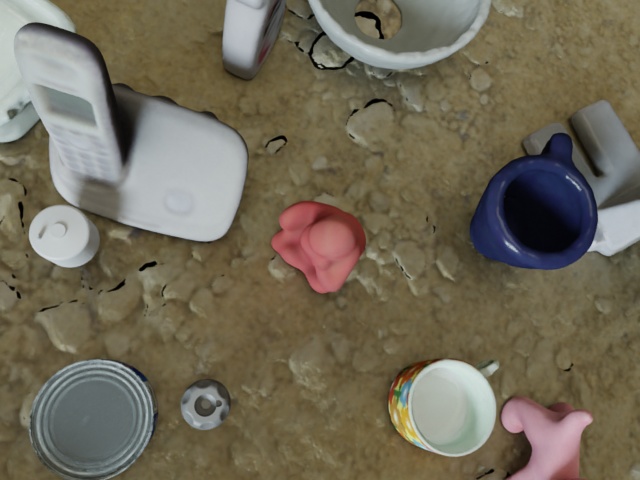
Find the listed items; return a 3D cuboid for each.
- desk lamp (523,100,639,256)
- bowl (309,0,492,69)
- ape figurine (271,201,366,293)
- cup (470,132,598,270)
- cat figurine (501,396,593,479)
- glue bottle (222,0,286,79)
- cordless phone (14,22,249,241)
[{"bbox_3d":[0.288,-0.043,0.444,0.118,0.213,0.203,-27,84,-13],"label":"desk lamp"},{"bbox_3d":[0.063,-0.219,0.513,0.167,0.074,0.167,2,79,-9],"label":"bowl"},{"bbox_3d":[0.004,0.002,0.450,0.076,0.092,0.078,-8,80,-11],"label":"ape figurine"},{"bbox_3d":[0.170,-0.027,0.482,0.092,0.095,0.118,22,76,-4],"label":"cup"},{"bbox_3d":[0.191,0.188,0.432,0.067,0.117,0.128,6,78,-8],"label":"cat figurine"},{"bbox_3d":[-0.048,-0.195,0.438,0.037,0.173,0.078,21,76,-4],"label":"glue bottle"},{"bbox_3d":[-0.122,-0.069,0.395,0.147,0.185,0.094,13,77,-6],"label":"cordless phone"}]
